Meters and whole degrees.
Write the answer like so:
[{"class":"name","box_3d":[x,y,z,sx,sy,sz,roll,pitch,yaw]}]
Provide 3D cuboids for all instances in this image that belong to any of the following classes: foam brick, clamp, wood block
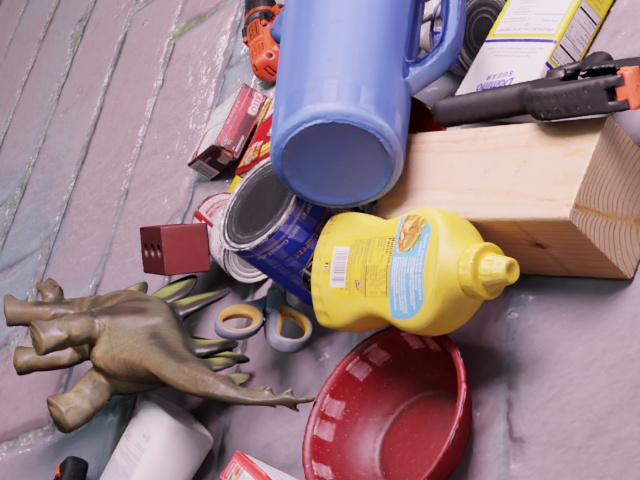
[{"class":"foam brick","box_3d":[-0.155,0.010,1.136,0.078,0.051,0.053,0,94,64]},{"class":"clamp","box_3d":[0.199,-0.119,0.820,0.164,0.036,0.210,-20,12,-16]},{"class":"clamp","box_3d":[-0.266,0.279,1.083,0.120,0.039,0.171,-60,10,-2]},{"class":"wood block","box_3d":[0.152,-0.031,0.847,0.207,0.090,0.090,2,61,51]}]

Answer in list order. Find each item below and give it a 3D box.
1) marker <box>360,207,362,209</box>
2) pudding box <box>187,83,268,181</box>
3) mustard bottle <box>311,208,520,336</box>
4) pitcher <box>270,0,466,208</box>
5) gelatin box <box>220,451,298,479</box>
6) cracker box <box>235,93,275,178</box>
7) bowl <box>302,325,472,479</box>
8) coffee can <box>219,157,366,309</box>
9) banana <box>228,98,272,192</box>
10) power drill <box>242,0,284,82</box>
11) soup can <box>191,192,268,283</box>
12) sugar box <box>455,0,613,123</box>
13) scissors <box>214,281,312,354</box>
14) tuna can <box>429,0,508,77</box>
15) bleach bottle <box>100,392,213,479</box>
[{"class":"marker","box_3d":[-0.005,-0.022,1.096,0.121,0.020,0.020,-11,51,46]},{"class":"pudding box","box_3d":[-0.112,-0.129,1.282,0.114,0.039,0.090,-21,41,63]},{"class":"mustard bottle","box_3d":[0.073,0.024,0.814,0.192,0.058,0.096,-3,76,51]},{"class":"pitcher","box_3d":[0.033,-0.147,0.916,0.242,0.145,0.149,-83,20,-45]},{"class":"gelatin box","box_3d":[-0.026,0.208,0.845,0.030,0.089,0.073,-58,33,-3]},{"class":"cracker box","box_3d":[0.010,-0.156,1.131,0.164,0.072,0.213,-15,47,63]},{"class":"bowl","box_3d":[0.062,0.146,0.824,0.162,0.055,0.162,-32,39,29]},{"class":"coffee can","box_3d":[-0.006,0.001,0.965,0.103,0.140,0.103,-32,39,29]},{"class":"banana","box_3d":[-0.076,-0.087,1.227,0.070,0.037,0.197,2,61,51]},{"class":"power drill","box_3d":[-0.022,-0.306,1.349,0.188,0.057,0.184,-39,39,26]},{"class":"soup can","box_3d":[-0.089,-0.003,1.137,0.068,0.068,0.102,-52,34,1]},{"class":"sugar box","box_3d":[0.203,-0.190,0.974,0.093,0.048,0.176,17,76,55]},{"class":"scissors","box_3d":[-0.059,0.055,1.008,0.202,0.096,0.016,-120,35,-65]},{"class":"tuna can","box_3d":[0.146,-0.198,1.013,0.034,0.086,0.086,16,72,53]},{"class":"bleach bottle","box_3d":[-0.198,0.276,1.019,0.251,0.068,0.103,-59,25,-4]}]
